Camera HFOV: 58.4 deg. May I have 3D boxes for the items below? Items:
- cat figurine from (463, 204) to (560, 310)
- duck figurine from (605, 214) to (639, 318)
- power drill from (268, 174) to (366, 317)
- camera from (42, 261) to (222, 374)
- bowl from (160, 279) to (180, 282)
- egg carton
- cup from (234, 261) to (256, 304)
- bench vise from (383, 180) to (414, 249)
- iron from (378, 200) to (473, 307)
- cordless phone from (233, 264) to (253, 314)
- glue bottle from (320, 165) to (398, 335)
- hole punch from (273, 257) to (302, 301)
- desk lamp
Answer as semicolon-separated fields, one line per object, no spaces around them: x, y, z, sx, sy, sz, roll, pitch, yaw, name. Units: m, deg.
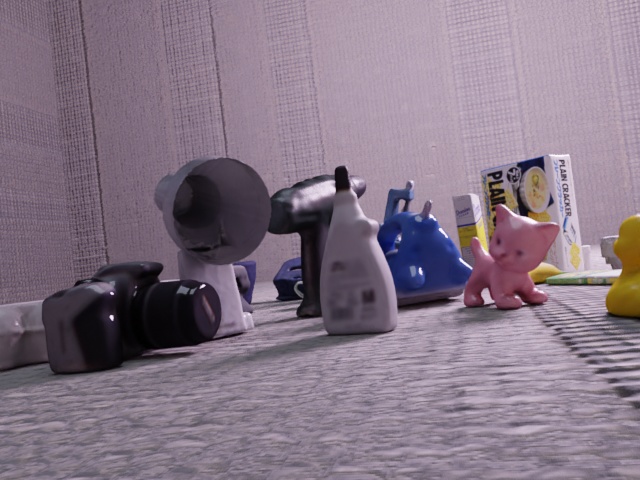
0.216;0.018;0.662;0.067;0.118;0.127;-6;-2;-21;cat figurine
0.284;0.020;0.489;0.077;0.086;0.104;-7;-2;2;duck figurine
0.008;0.003;0.851;0.075;0.208;0.230;-8;-2;36;power drill
-0.183;0.071;0.588;0.136;0.101;0.143;-7;-2;19;camera
-0.250;0.108;1.055;0.167;0.075;0.167;-7;-2;0;bowl
-0.352;0.110;0.678;0.107;0.069;0.150;-5;-2;-35;egg carton
-0.177;0.095;1.236;0.091;0.095;0.118;-7;-2;0;cup
0.143;-0.007;1.192;0.207;0.220;0.122;-7;-2;14;bench vise
0.121;0.024;0.871;0.119;0.141;0.258;-6;-2;-19;iron
-0.178;0.040;0.946;0.094;0.185;0.148;-7;-2;13;cordless phone
0.033;0.009;0.588;0.078;0.173;0.037;-8;-2;28;glue bottle
-0.041;0.082;1.247;0.108;0.091;0.101;-7;-2;18;hole punch
-0.146;0.013;0.696;0.118;0.213;0.202;-6;-2;-34;desk lamp
